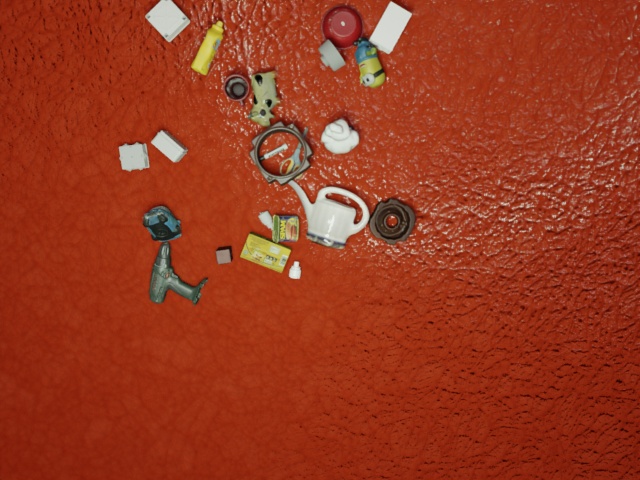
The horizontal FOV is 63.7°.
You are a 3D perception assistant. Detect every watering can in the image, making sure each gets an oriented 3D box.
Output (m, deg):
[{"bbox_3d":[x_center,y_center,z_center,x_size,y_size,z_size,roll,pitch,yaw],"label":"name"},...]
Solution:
[{"bbox_3d":[0.006,-0.096,1.915,0.348,0.104,0.223,18,95,9],"label":"watering can"}]

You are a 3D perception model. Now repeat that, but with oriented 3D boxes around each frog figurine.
[{"bbox_3d":[0.075,-0.370,1.855,0.137,0.160,0.122,11,98,-4],"label":"frog figurine"}]
